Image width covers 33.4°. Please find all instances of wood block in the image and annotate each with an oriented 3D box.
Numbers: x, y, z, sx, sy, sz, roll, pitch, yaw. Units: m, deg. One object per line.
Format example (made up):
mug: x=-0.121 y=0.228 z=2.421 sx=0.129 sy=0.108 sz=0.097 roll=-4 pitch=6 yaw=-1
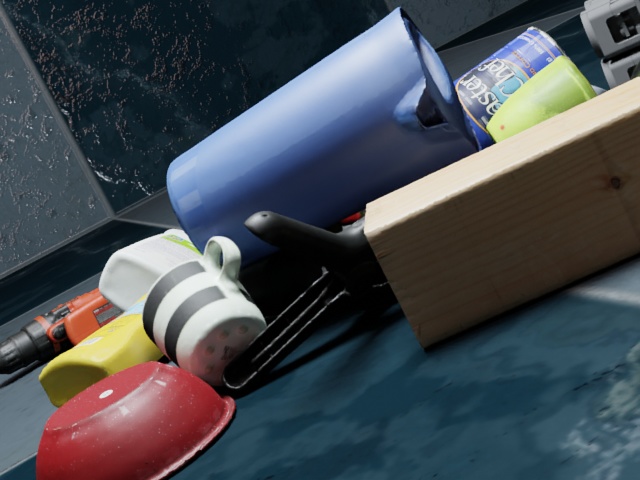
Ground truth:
wood block: x=0.141 y=-0.019 z=0.711 sx=0.206 sy=0.091 sz=0.090 roll=-25 pitch=11 yaw=9

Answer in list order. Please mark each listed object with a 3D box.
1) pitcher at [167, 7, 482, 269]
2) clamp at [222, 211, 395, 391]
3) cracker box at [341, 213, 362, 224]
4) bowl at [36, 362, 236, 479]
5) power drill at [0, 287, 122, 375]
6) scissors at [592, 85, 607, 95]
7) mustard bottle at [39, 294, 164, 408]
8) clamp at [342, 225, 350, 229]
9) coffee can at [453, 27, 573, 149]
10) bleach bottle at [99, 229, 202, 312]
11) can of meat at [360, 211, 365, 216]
pitcher: x=0.001 y=-0.077 z=0.883 sx=0.243 sy=0.145 sz=0.149 roll=-28 pitch=-27 yaw=16
clamp: x=0.018 y=0.017 z=0.794 sx=0.209 sy=0.165 sz=0.036 roll=-24 pitch=52 yaw=-27
cracker box: x=0.047 y=-0.080 z=1.299 sx=0.164 sy=0.072 sz=0.214 roll=-31 pitch=10 yaw=-24
bowl: x=-0.144 y=0.134 z=0.767 sx=0.162 sy=0.055 sz=0.162 roll=-25 pitch=11 yaw=5
power drill: x=-0.297 y=0.105 z=1.285 sx=0.184 sy=0.057 sz=0.188 roll=-33 pitch=12 yaw=-30
scissors: x=0.280 y=-0.179 z=1.227 sx=0.096 sy=0.016 sz=0.202 roll=17 pitch=11 yaw=-6
mustard bottle: x=-0.177 y=0.094 z=1.035 sx=0.096 sy=0.058 sz=0.191 roll=-19 pitch=13 yaw=36
clamp: x=-0.007 y=0.001 z=1.042 sx=0.171 sy=0.120 sz=0.039 roll=-51 pitch=-20 yaw=-19
coffee can: x=0.185 y=-0.133 z=1.080 sx=0.140 sy=0.103 sz=0.103 roll=-35 pitch=10 yaw=-1
bleach bottle: x=-0.168 y=0.034 z=1.259 sx=0.068 sy=0.102 sz=0.250 roll=-63 pitch=-6 yaw=13
can of meat: x=0.088 y=-0.058 z=1.133 sx=0.102 sy=0.057 sz=0.084 roll=-28 pitch=12 yaw=-3
